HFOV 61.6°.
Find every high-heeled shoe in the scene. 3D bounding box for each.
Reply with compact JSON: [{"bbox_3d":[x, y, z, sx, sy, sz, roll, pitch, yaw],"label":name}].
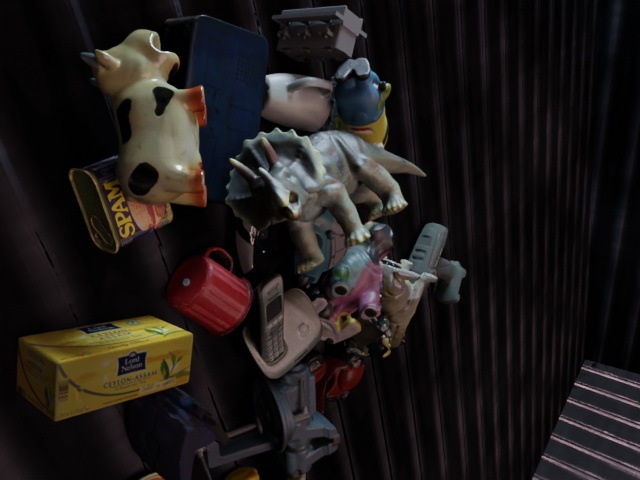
[{"bbox_3d":[-0.108,-0.055,0.803,0.086,0.145,0.248,-2,72,-55],"label":"high-heeled shoe"}]

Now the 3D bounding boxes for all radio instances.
[{"bbox_3d":[-0.146,-0.163,0.698,0.131,0.073,0.229,3,95,-51],"label":"radio"}]

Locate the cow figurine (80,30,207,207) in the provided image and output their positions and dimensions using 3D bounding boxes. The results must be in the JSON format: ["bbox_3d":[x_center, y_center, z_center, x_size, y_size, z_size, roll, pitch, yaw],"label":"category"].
[{"bbox_3d":[-0.187,-0.133,0.583,0.127,0.085,0.195,-2,80,-13],"label":"cow figurine"}]

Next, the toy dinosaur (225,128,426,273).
[{"bbox_3d":[0.017,-0.091,0.753,0.192,0.131,0.405,60,38,-7],"label":"toy dinosaur"}]

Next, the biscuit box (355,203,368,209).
[{"bbox_3d":[0.052,-0.101,0.971,0.202,0.063,0.059,16,87,-52],"label":"biscuit box"}]

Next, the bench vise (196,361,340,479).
[{"bbox_3d":[-0.089,0.313,0.866,0.240,0.129,0.223,-11,119,-29],"label":"bench vise"}]

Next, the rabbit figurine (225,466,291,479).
[{"bbox_3d":[-0.081,0.466,0.906,0.173,0.122,0.162,0,104,-52],"label":"rabbit figurine"}]

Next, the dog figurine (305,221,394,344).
[{"bbox_3d":[0.055,0.060,0.986,0.108,0.191,0.219,36,38,-14],"label":"dog figurine"}]

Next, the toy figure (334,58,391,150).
[{"bbox_3d":[0.068,-0.199,0.831,0.089,0.082,0.180,-51,149,-23],"label":"toy figure"}]

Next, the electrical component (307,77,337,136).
[{"bbox_3d":[0.034,-0.207,0.924,0.114,0.058,0.134,19,84,-54],"label":"electrical component"}]

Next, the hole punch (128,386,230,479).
[{"bbox_3d":[-0.195,0.248,0.702,0.092,0.142,0.115,-45,143,-30],"label":"hole punch"}]

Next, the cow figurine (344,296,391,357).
[{"bbox_3d":[0.091,0.155,1.060,0.068,0.098,0.167,-33,124,-35],"label":"cow figurine"}]

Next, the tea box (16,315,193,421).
[{"bbox_3d":[-0.246,0.141,0.628,0.169,0.098,0.068,-5,104,-53],"label":"tea box"}]

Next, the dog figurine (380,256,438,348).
[{"bbox_3d":[0.134,0.136,1.114,0.172,0.121,0.190,16,101,-29],"label":"dog figurine"}]

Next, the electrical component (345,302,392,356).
[{"bbox_3d":[0.087,0.170,1.001,0.078,0.102,0.045,55,15,-23],"label":"electrical component"}]

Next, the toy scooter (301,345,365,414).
[{"bbox_3d":[0.012,0.270,1.009,0.183,0.075,0.135,9,92,-49],"label":"toy scooter"}]

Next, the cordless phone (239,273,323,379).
[{"bbox_3d":[-0.059,0.107,0.825,0.146,0.089,0.184,-36,143,-41],"label":"cordless phone"}]

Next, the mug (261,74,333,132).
[{"bbox_3d":[-0.040,-0.208,0.793,0.107,0.110,0.080,-3,86,-39],"label":"mug"}]

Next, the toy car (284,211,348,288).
[{"bbox_3d":[-0.002,-0.003,0.857,0.103,0.109,0.161,-10,131,-11],"label":"toy car"}]

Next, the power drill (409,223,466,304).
[{"bbox_3d":[0.268,0.090,1.291,0.207,0.086,0.232,31,72,-43],"label":"power drill"}]
